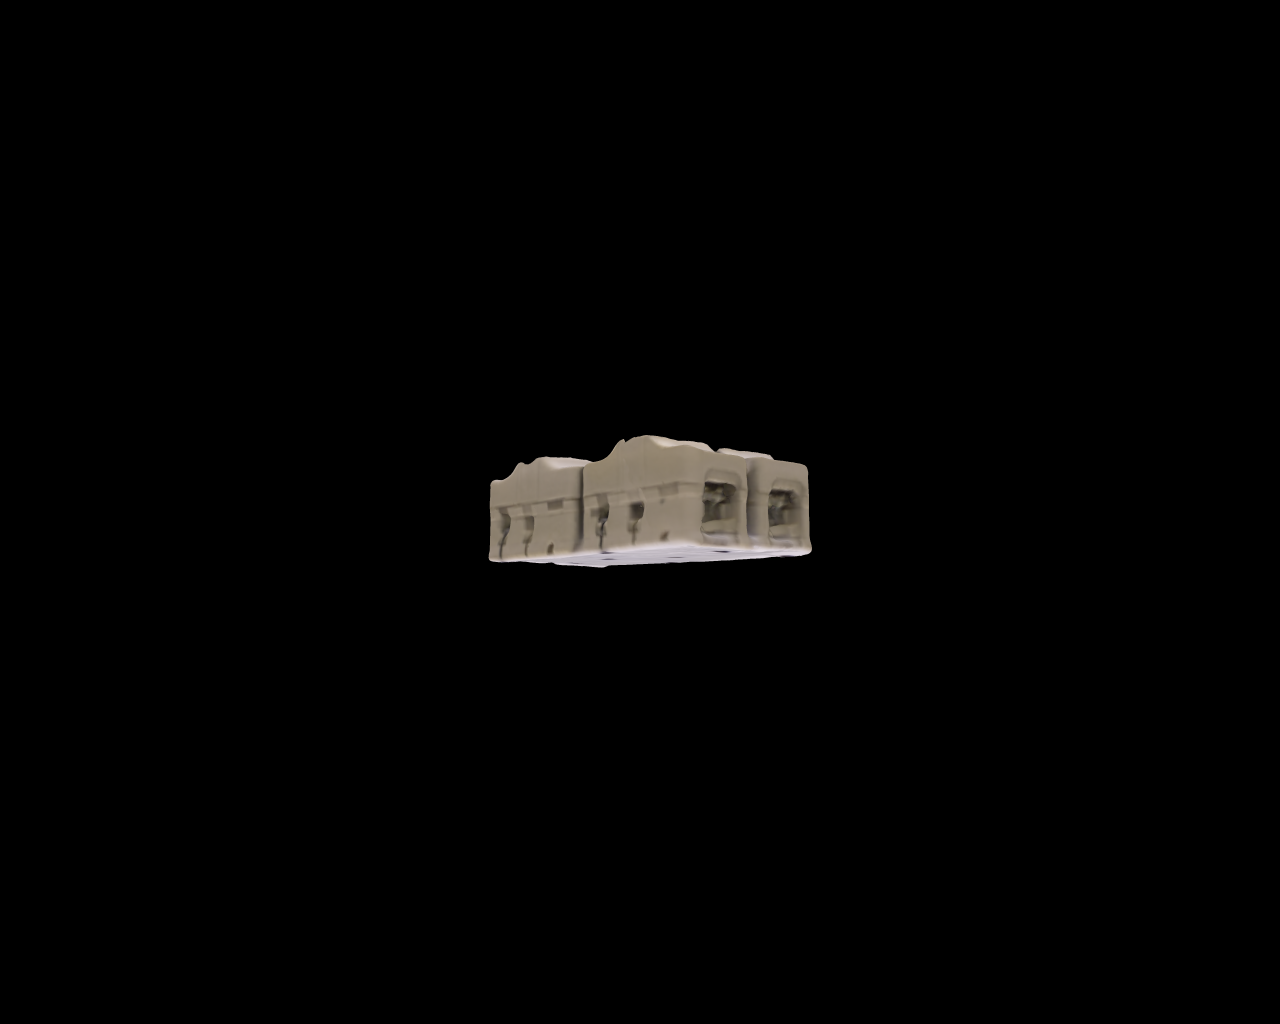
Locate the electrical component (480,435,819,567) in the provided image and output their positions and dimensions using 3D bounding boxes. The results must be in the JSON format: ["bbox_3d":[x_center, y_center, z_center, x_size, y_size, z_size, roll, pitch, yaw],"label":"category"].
[{"bbox_3d":[0.001,-0.003,0.650,0.105,0.060,0.186,6,-9,-43],"label":"electrical component"}]
